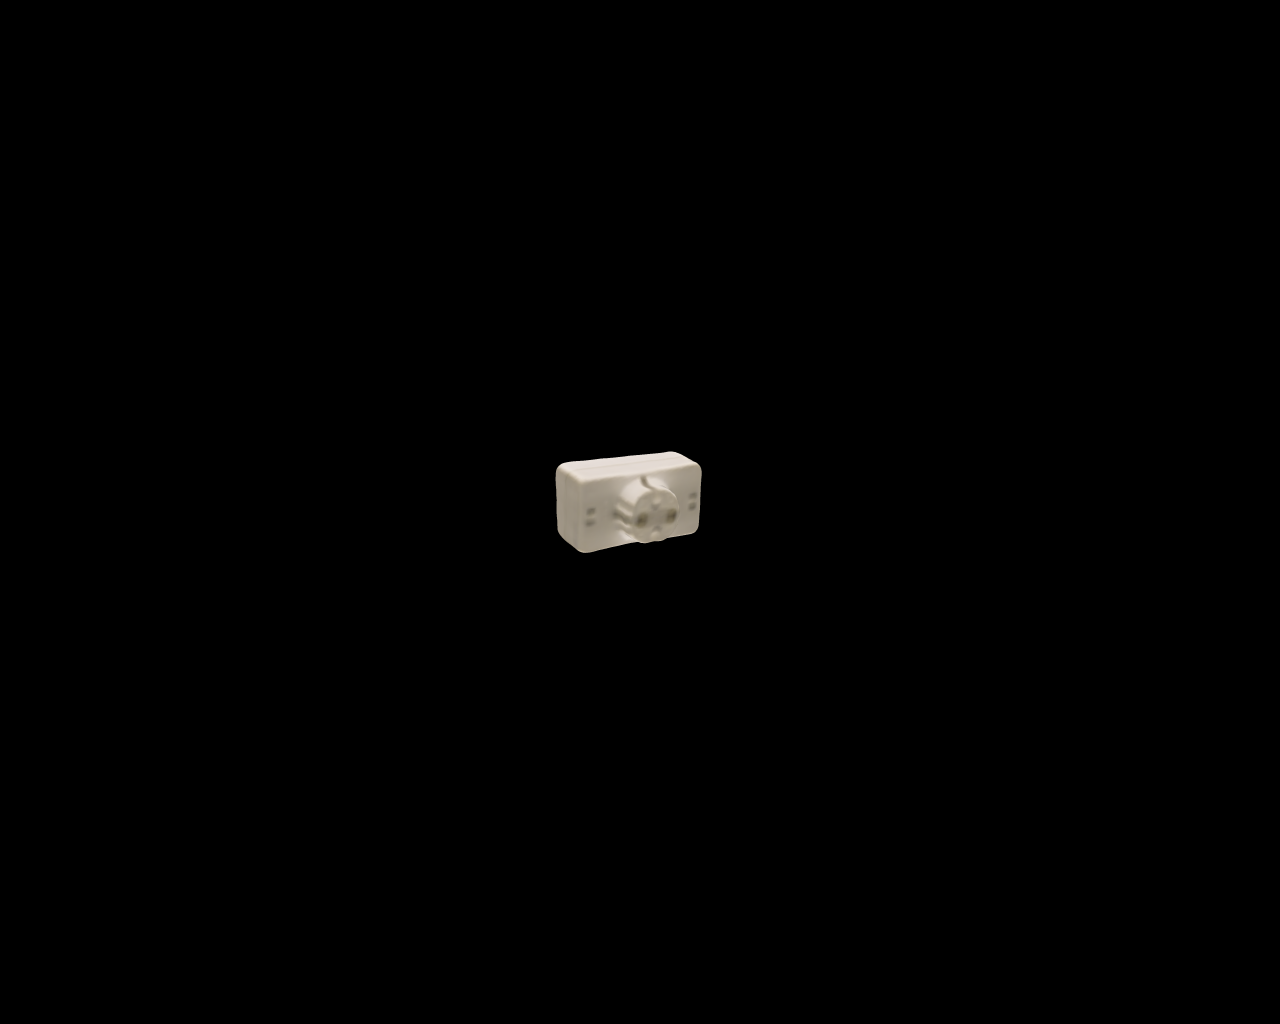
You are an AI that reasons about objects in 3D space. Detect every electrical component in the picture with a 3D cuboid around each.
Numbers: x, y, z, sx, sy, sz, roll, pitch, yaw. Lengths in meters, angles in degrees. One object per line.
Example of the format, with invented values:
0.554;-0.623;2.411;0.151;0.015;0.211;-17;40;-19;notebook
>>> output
0.001;-0.003;0.650;0.083;0.047;0.076;-8;20;-24;electrical component
